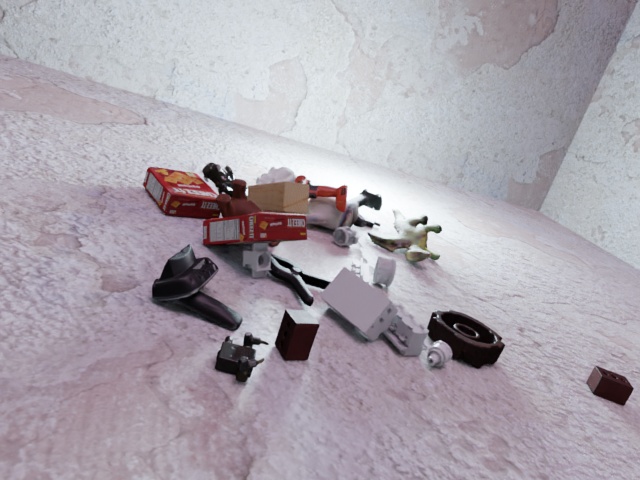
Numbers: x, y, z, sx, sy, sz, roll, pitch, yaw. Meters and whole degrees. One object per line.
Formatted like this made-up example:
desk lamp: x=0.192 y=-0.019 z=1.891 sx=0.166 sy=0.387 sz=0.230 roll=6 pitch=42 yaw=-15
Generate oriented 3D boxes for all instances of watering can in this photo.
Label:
watering can: x=0.005 y=-0.087 z=1.728 sx=0.225 sy=0.102 sz=0.354 roll=20 pitch=30 yaw=12

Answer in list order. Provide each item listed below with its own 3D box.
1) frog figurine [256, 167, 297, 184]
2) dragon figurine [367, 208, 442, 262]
frog figurine: x=-0.164 y=-0.223 z=1.912 sx=0.158 sy=0.121 sz=0.140 roll=19 pitch=33 yaw=-40
dragon figurine: x=0.280 y=-0.024 z=1.815 sx=0.243 sy=0.120 sz=0.416 roll=0 pitch=24 yaw=-27
